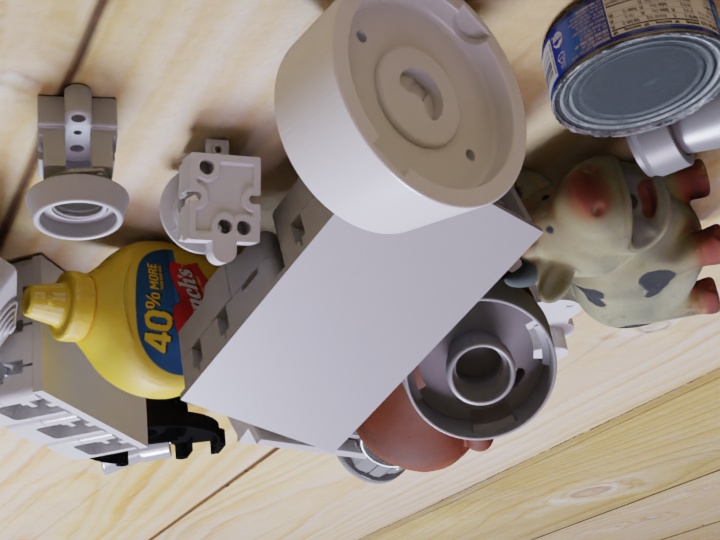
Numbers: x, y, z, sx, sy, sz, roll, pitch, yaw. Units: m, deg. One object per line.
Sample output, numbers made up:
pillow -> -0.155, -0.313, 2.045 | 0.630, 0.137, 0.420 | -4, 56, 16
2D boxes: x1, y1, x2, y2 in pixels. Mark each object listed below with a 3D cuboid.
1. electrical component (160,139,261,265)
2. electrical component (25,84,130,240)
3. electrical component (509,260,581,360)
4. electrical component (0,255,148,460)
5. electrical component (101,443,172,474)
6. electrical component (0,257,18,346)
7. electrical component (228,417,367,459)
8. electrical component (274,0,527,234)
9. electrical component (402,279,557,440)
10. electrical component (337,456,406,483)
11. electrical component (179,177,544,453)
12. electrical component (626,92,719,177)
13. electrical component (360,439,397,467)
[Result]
electrical component -> -0.078, -0.034, 0.568 | 0.048, 0.066, 0.055 | 2, 174, -22
electrical component -> -0.137, -0.048, 0.521 | 0.048, 0.055, 0.066 | 0, 155, -17
electrical component -> 0.133, 0.047, 0.797 | 0.052, 0.073, 0.138 | -8, 156, 1
electrical component -> -0.201, 0.064, 0.710 | 0.062, 0.089, 0.150 | -12, 156, 10
electrical component -> -0.205, 0.160, 0.989 | 0.065, 0.044, 0.044 | -9, 157, -9
electrical component -> -0.237, 0.012, 0.591 | 0.100, 0.048, 0.099 | 30, 150, -2
electrical component -> -0.046, 0.111, 0.888 | 0.121, 0.078, 0.063 | 17, 117, -44
electrical component -> 0.013, -0.067, 0.467 | 0.108, 0.108, 0.060 | 11, 156, -37
electrical component -> 0.069, 0.052, 0.650 | 0.099, 0.099, 0.064 | -8, -163, 1
electrical component -> 0.019, 0.151, 0.991 | 0.080, 0.080, 0.051 | 5, 148, -27
electrical component -> -0.007, 0.006, 0.592 | 0.105, 0.060, 0.186 | 25, 119, -31
electrical component -> 0.172, -0.078, 0.564 | 0.055, 0.045, 0.045 | -22, 152, 30
electrical component -> 0.013, 0.107, 0.856 | 0.079, 0.077, 0.044 | 27, 125, -2
